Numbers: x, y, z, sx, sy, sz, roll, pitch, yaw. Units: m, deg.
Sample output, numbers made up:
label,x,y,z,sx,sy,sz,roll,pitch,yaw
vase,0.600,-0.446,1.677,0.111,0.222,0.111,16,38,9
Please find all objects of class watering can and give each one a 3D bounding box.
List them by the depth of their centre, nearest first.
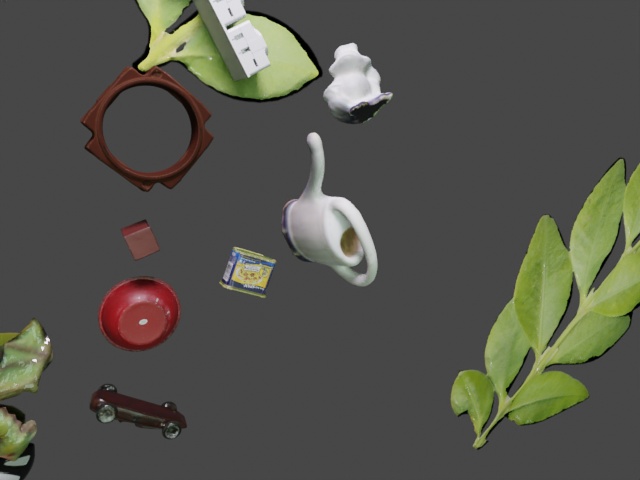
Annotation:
label,x,y,z,sx,sy,sz,roll,pitch,yaw
watering can,0.003,-0.054,1.067,0.105,0.224,0.343,-37,112,-33

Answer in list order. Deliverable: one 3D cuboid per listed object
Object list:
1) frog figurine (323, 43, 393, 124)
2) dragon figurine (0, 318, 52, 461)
label,x,y,z,sx,sy,sz,roll,pitch,yaw
frog figurine,0.066,-0.337,1.119,0.138,0.121,0.161,-29,75,-7
dragon figurine,-0.617,0.214,0.919,0.244,0.121,0.409,-14,94,-39
